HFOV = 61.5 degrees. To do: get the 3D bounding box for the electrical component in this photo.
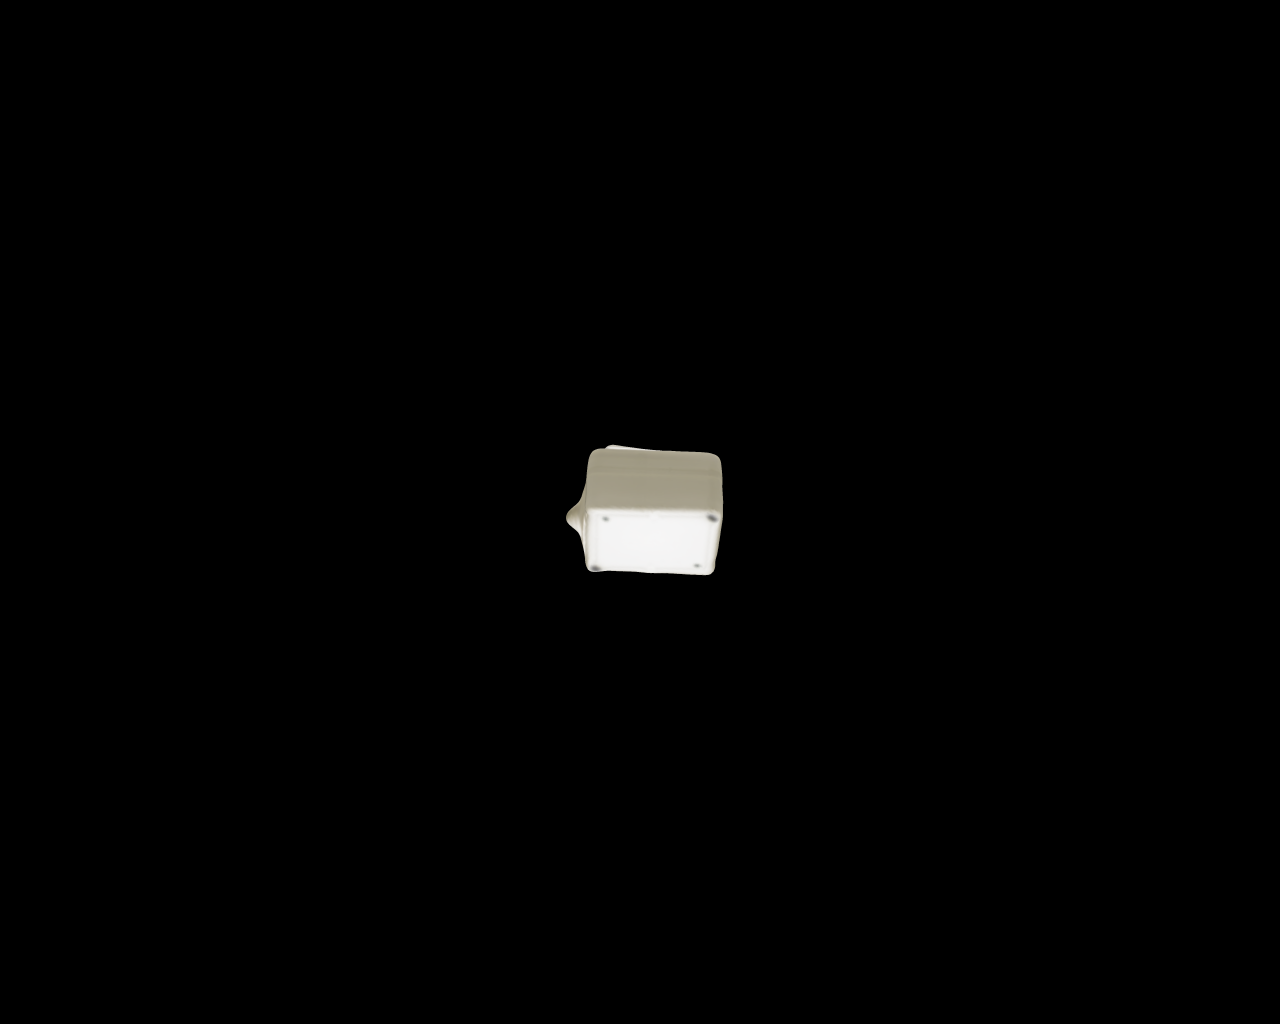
[{"bbox_3d":[0.001,-0.003,0.650,0.096,0.061,0.061,2,-43,-2],"label":"electrical component"}]
